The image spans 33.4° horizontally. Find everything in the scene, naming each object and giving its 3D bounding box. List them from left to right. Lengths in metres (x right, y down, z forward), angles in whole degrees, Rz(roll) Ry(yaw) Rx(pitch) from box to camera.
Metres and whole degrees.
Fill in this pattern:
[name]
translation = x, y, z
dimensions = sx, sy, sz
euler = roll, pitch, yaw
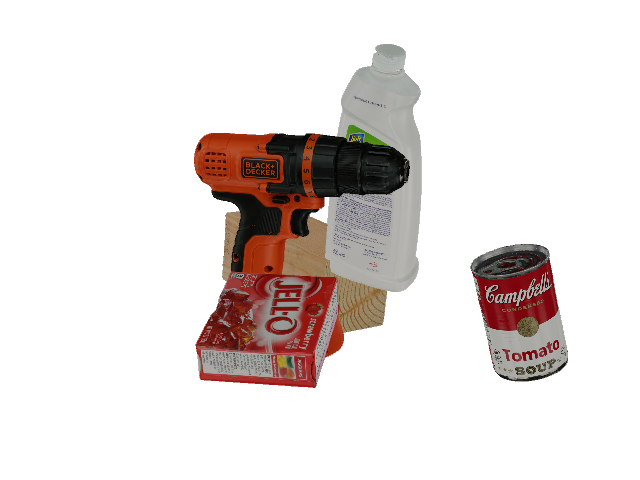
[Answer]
[gelatin box]
translation = -0.031, 0.053, 0.671
dimensions = 0.073, 0.030, 0.089
euler = 3, 30, 11
[power drill]
translation = -0.017, 0.001, 0.904
dimensions = 0.185, 0.188, 0.057
euler = 6, 15, 19
[wood block]
translation = -0.021, 0.031, 1.239
dimensions = 0.090, 0.090, 0.206
euler = -7, 20, -36
[bleach bottle]
translation = 0.063, -0.074, 1.077
dimensions = 0.103, 0.251, 0.068
euler = 17, 34, 16
[soup can]
translation = 0.174, 0.063, 0.929
dimensions = 0.068, 0.102, 0.068
euler = -14, 17, 4
